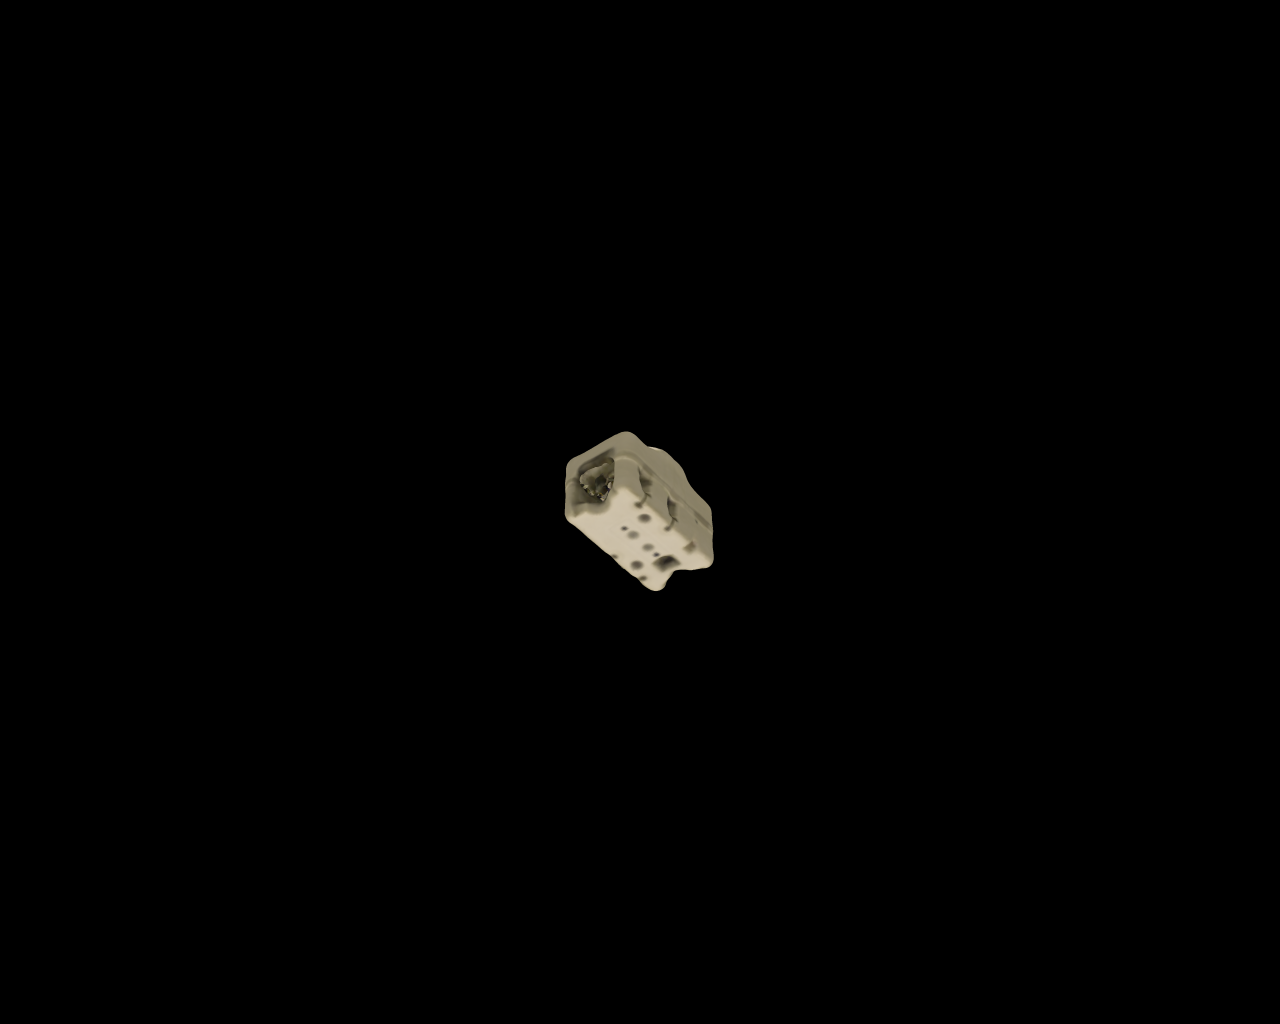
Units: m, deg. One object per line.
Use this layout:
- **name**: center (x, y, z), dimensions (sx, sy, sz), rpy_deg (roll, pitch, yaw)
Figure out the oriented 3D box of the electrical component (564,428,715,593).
- **electrical component**: center (0.001, -0.003, 0.650), dimensions (0.050, 0.056, 0.089), rpy_deg (-27, -49, 26)
